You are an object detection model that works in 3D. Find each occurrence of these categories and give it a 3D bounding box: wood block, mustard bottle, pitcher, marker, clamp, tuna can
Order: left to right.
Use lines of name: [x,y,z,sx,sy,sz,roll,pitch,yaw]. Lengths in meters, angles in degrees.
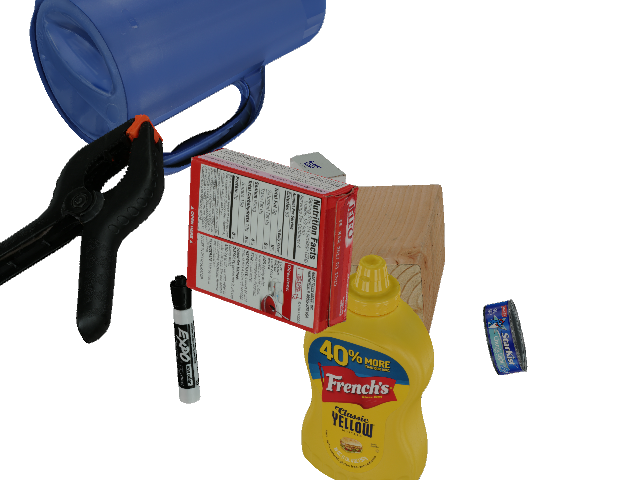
clamp: [-0.169,-0.014,0.733,0.120,0.171,0.039,12,-31,17]
marker: [-0.119,0.087,0.937,0.020,0.121,0.020,-1,23,0]
pitcher: [-0.108,-0.172,0.913,0.242,0.149,0.145,-31,48,-33]
mustard bottle: [0.035,0.095,0.785,0.096,0.192,0.058,16,35,22]
wood block: [0.061,0.023,0.981,0.091,0.090,0.206,0,22,12]
tuna can: [0.217,0.114,1.251,0.034,0.086,0.086,-12,-3,15]

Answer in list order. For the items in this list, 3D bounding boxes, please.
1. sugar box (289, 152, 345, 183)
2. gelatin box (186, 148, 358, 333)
sugar box: [-0.003,-0.009,1.286,0.048,0.176,0.093,-12,25,-17]
gelatin box: [-0.026,-0.001,0.542,0.089,0.073,0.030,17,24,31]
